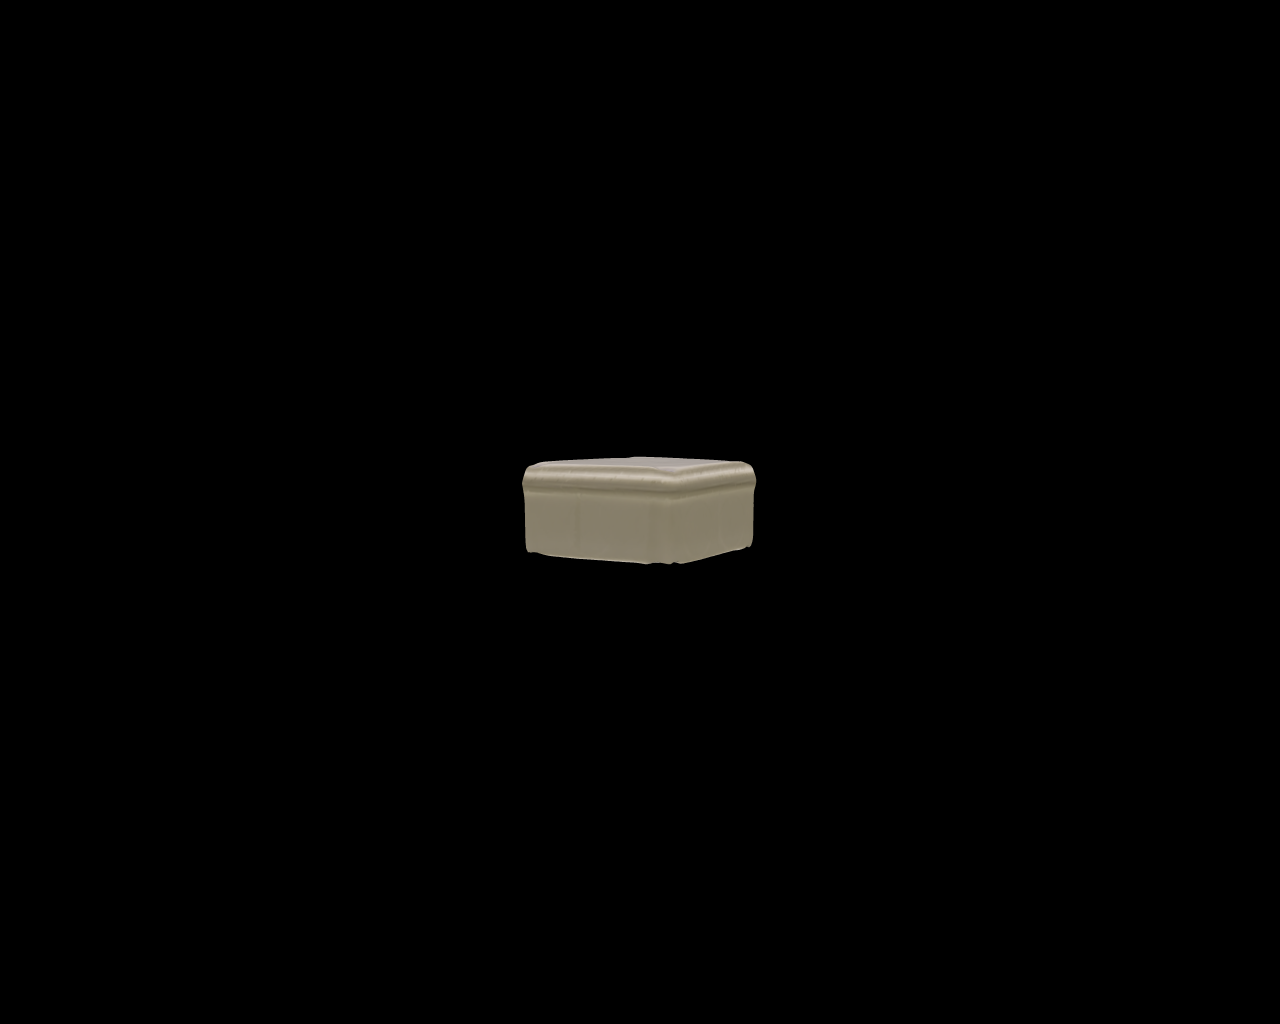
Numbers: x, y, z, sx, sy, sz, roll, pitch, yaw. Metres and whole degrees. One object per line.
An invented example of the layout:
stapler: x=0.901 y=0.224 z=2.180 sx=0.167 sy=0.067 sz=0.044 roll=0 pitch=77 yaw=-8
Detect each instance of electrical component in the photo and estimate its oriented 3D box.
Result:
electrical component: x=0.001 y=-0.003 z=0.650 sx=0.109 sy=0.056 sz=0.109 roll=4 pitch=7 yaw=33
